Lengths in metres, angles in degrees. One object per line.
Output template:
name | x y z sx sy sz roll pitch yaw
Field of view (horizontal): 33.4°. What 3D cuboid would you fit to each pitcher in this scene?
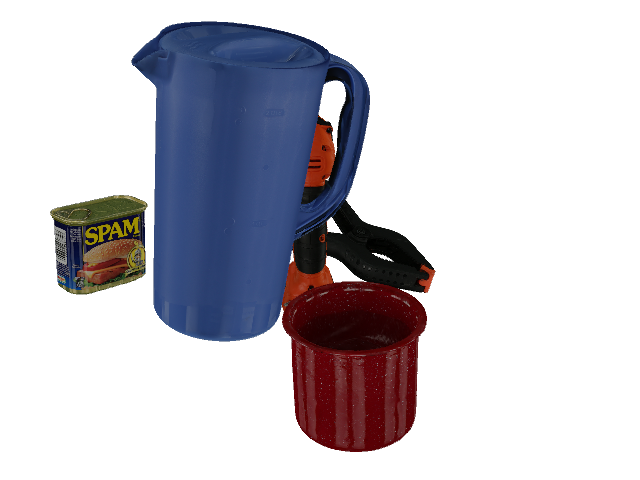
pitcher | -0.062 -0.046 0.859 0.149 0.243 0.144 19 26 23

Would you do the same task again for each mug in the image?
mug | 0.029 0.079 0.711 0.093 0.081 0.117 13 30 27

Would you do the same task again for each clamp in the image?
clamp | 0.034 0.006 1.263 0.210 0.036 0.164 32 39 24

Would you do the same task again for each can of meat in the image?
can of meat | -0.236 0.004 1.150 0.101 0.084 0.058 -16 26 -42

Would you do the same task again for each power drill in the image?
power drill | -0.014 -0.033 1.067 0.057 0.188 0.184 -2 17 -1
